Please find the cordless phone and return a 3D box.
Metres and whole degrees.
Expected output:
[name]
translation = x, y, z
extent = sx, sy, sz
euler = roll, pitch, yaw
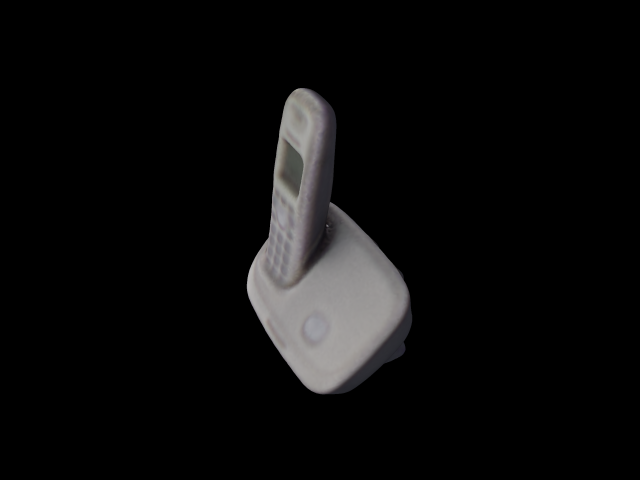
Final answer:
[cordless phone]
translation = 0.004, 0.001, 0.400
extent = 0.094, 0.185, 0.147
euler = -22, 45, -23
